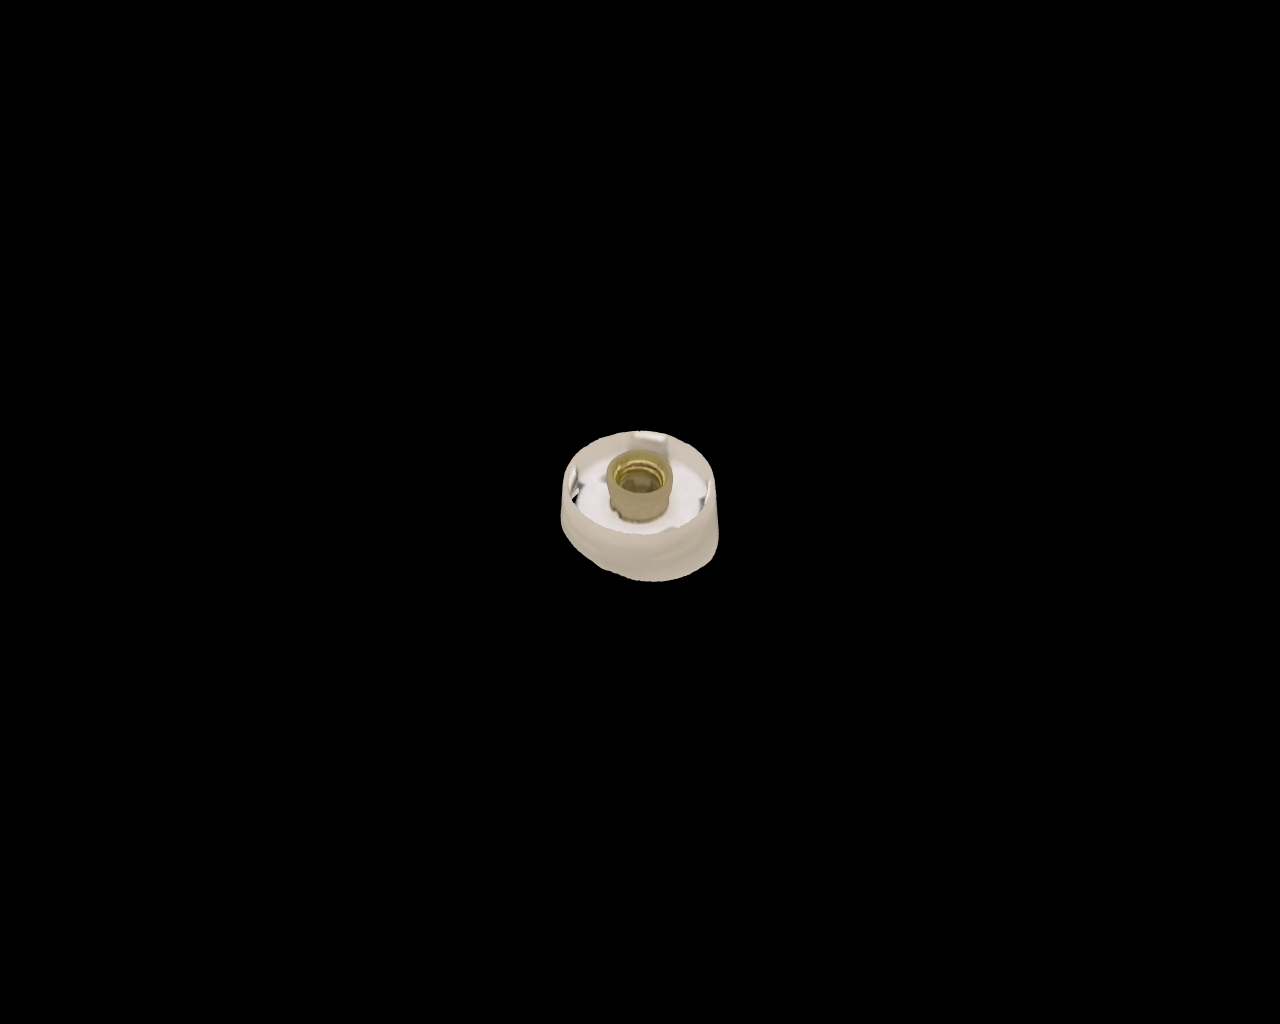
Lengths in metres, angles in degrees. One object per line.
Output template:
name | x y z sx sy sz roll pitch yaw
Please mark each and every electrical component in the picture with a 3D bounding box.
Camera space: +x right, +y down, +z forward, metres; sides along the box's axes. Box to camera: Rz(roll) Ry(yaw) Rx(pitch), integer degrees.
electrical component | 0.001 -0.003 0.650 0.099 0.099 0.064 0 -45 0
